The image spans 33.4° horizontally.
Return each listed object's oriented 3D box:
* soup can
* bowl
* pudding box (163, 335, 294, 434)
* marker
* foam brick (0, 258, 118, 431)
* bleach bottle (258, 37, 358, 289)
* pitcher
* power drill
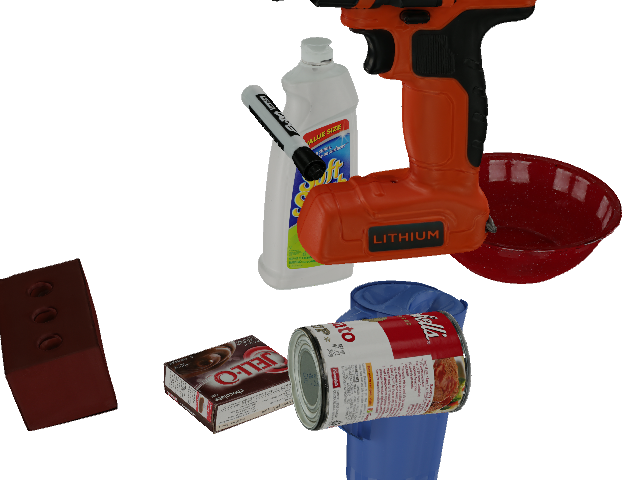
[{"bbox_3d":[0.036,0.084,0.693,0.102,0.068,0.069,-5,2,-20],"label":"soup can"},{"bbox_3d":[0.156,-0.012,0.859,0.162,0.055,0.162,1,31,-1],"label":"bowl"},{"bbox_3d":[-0.084,0.140,1.052,0.113,0.039,0.090,-17,31,-37],"label":"pudding box"},{"bbox_3d":[-0.028,-0.081,0.806,0.020,0.020,0.121,0,35,-32],"label":"marker"},{"bbox_3d":[-0.151,0.059,0.608,0.053,0.051,0.078,-15,42,-11],"label":"foam brick"},{"bbox_3d":[-0.013,-0.078,1.074,0.102,0.251,0.068,-8,28,-17],"label":"bleach bottle"},{"bbox_3d":[0.083,0.176,1.232,0.149,0.243,0.145,6,15,6],"label":"pitcher"},{"bbox_3d":[0.029,-0.080,0.544,0.184,0.188,0.057,-4,33,-12],"label":"power drill"}]
